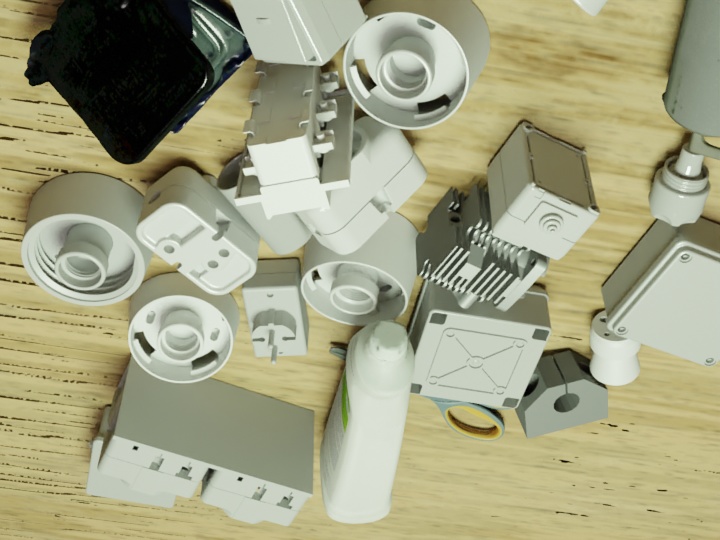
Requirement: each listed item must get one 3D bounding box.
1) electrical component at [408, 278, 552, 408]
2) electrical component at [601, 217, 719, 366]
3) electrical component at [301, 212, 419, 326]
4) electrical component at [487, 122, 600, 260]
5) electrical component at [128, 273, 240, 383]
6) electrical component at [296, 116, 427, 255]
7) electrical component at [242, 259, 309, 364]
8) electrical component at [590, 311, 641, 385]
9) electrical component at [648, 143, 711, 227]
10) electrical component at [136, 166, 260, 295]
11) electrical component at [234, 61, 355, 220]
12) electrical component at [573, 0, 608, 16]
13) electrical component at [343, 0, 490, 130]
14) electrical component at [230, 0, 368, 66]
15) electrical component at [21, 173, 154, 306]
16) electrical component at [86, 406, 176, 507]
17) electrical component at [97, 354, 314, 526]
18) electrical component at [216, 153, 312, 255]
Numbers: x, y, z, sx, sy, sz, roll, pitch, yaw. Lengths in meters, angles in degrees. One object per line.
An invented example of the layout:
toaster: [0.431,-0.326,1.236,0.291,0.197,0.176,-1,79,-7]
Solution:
electrical component: [0.100,0.062,0.943,0.109,0.056,0.108,9,132,-7]
electrical component: [0.277,0.016,0.898,0.109,0.056,0.108,19,130,-15]
electrical component: [0.000,0.000,0.901,0.099,0.064,0.099,7,143,6]
electrical component: [0.135,-0.053,0.812,0.062,0.096,0.061,22,129,-17]
electrical component: [-0.156,0.049,0.948,0.099,0.064,0.099,-2,119,-3]
electrical component: [-0.005,-0.067,0.807,0.095,0.054,0.059,-45,126,-11]
electrical component: [-0.073,0.046,0.919,0.047,0.075,0.083,-3,132,3]
electrical component: [0.226,0.068,0.954,0.045,0.045,0.055,-6,131,6]
electrical component: [0.250,-0.068,0.832,0.043,0.043,0.062,4,131,-2]
electrical component: [-0.127,-0.034,0.859,0.054,0.059,0.095,-33,124,27]
electrical component: [-0.047,-0.100,0.757,0.079,0.121,0.063,-9,128,9]
electrical component: [0.165,-0.207,0.711,0.044,0.044,0.065,34,120,-26]
electrical component: [0.039,-0.151,0.764,0.099,0.064,0.099,9,129,11]
electrical component: [-0.050,-0.185,0.705,0.062,0.061,0.096,13,144,41]
electrical component: [-0.222,-0.018,0.874,0.108,0.060,0.108,1,132,1]
electrical component: [-0.219,0.184,1.065,0.100,0.048,0.099,12,131,-9]
electrical component: [-0.140,0.161,1.001,0.186,0.105,0.060,20,124,-16]
electrical component: [-0.058,-0.060,0.844,0.079,0.044,0.077,-24,127,21]
